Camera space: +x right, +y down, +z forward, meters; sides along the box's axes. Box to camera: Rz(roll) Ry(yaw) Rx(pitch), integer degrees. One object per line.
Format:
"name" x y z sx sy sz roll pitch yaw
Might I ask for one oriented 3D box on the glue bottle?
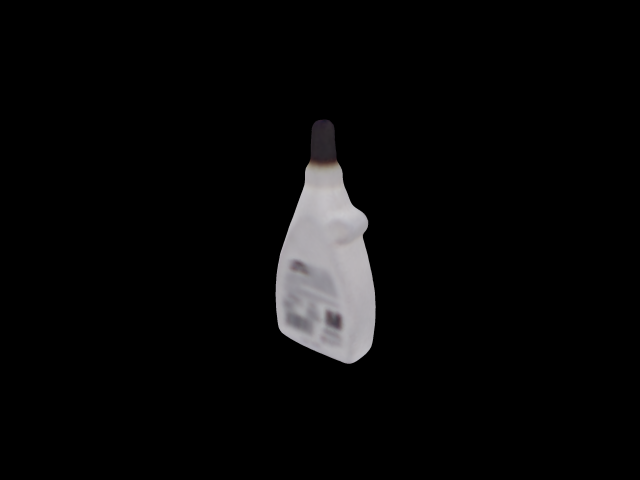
"glue bottle" 0.004 0.001 0.400 0.077 0.173 0.037 19 34 31
